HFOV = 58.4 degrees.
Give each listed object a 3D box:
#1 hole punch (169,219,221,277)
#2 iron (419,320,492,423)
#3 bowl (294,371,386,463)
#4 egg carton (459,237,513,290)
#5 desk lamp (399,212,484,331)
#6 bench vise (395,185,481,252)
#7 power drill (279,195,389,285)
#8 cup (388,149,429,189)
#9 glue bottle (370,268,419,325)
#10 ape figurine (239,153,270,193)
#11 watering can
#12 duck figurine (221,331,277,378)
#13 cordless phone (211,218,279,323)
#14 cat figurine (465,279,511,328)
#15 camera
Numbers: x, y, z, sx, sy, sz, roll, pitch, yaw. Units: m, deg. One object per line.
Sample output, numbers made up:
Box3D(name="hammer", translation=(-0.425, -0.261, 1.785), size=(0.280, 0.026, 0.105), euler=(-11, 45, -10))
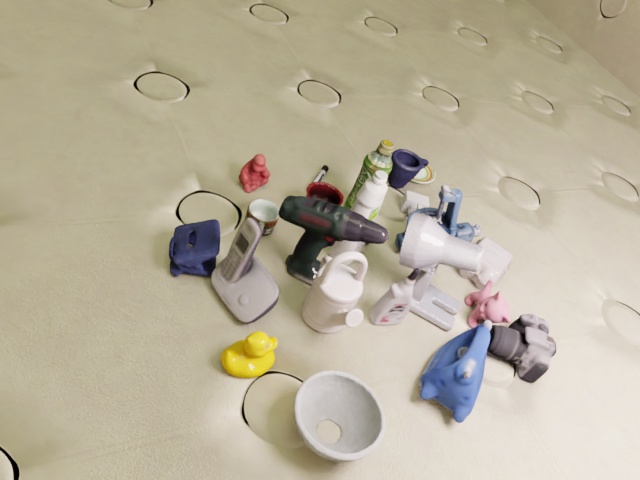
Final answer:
Box3D(name="hole punch", translation=(-0.258, 0.013, 1.178), size=(0.101, 0.091, 0.108), euler=(7, 45, -18))
Box3D(name="iron", translation=(0.303, 0.236, 1.168), size=(0.118, 0.141, 0.259), euler=(33, 43, 10))
Box3D(name="bowl", translation=(0.025, 0.321, 1.010), size=(0.168, 0.074, 0.167), euler=(13, 44, -12))
Box3D(name="egg carton", translation=(0.420, 0.059, 1.449), size=(0.107, 0.069, 0.151), euler=(37, 44, 14))
Box3D(name="desk lamp", translation=(0.254, 0.062, 1.266), size=(0.203, 0.213, 0.118), euler=(29, 43, 6))
Box3D(name="bench vise", translation=(0.306, -0.053, 1.398), size=(0.208, 0.219, 0.121), euler=(-12, 53, -33))
Box3D(name="power drill", translation=(0.011, 0.004, 1.219), size=(0.229, 0.208, 0.076), euler=(26, 43, 2))
Box3D(name="cup", translation=(0.239, -0.193, 1.600), size=(0.118, 0.095, 0.091), euler=(-3, 49, -26))
Box3D(name="glue bottle", translation=(0.167, 0.117, 1.203), size=(0.078, 0.173, 0.037), euler=(-3, 49, -26))
Box3D(name="ape figurine", translation=(-0.158, -0.171, 1.405), size=(0.078, 0.092, 0.076), euler=(7, 45, -18))
Box3D(name="watering can", translation=(0.040, 0.099, 1.148), size=(0.101, 0.194, 0.172), euler=(-21, 58, -37))
Box3D(name="duck figurine", translation=(-0.126, 0.202, 1.052), size=(0.105, 0.086, 0.077), euler=(-3, 49, -26))
Box3D(name="cordless phone", translation=(-0.135, 0.059, 1.118), size=(0.094, 0.185, 0.147), euler=(-24, 60, -39))
Box3D(name="cat figurine", translation=(0.391, 0.149, 1.311), size=(0.067, 0.117, 0.128), euler=(14, 43, -10))
Box3D(name="camera", translation=(0.443, 0.221, 1.275), size=(0.137, 0.101, 0.143), euler=(21, 43, -3))
